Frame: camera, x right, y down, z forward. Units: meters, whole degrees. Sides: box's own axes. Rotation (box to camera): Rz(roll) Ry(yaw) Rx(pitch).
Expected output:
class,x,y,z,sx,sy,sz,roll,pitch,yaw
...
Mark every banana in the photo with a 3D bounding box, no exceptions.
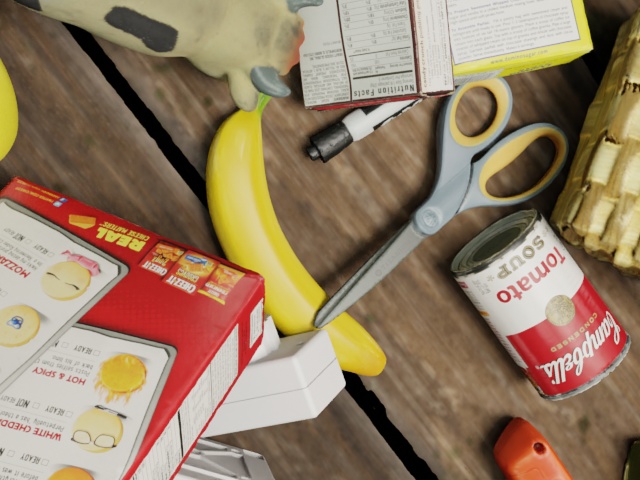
class,x,y,z,sx,sy,sz,roll,pitch,yaw
banana,-0.023,0.004,0.651,0.069,0.037,0.198,-22,99,-4

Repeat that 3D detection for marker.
class,x,y,z,sx,sy,sz,roll,pitch,yaw
marker,0.044,-0.085,0.662,0.121,0.020,0.020,-33,100,-4

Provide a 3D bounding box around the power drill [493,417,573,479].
class,x,y,z,sx,sy,sz,roll,pitch,yaw
power drill,0.077,0.197,0.679,0.187,0.057,0.184,-36,104,-1

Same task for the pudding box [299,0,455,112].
class,x,y,z,sx,sy,sz,roll,pitch,yaw
pudding box,0.028,-0.134,0.618,0.039,0.090,0.113,-16,102,-48

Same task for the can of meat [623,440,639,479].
class,x,y,z,sx,sy,sz,roll,pitch,yaw
can of meat,0.248,0.184,0.704,0.084,0.057,0.102,4,95,-7

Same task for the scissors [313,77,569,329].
class,x,y,z,sx,sy,sz,roll,pitch,yaw
scissors,0.063,-0.033,0.659,0.201,0.016,0.096,-27,94,-14

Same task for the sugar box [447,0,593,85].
class,x,y,z,sx,sy,sz,roll,pitch,yaw
sugar box,0.095,-0.187,0.637,0.093,0.048,0.176,-12,87,-8

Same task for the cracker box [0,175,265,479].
class,x,y,z,sx,sy,sz,roll,pitch,yaw
cracker box,-0.148,0.080,0.540,0.164,0.072,0.213,21,51,16

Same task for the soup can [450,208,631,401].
class,x,y,z,sx,sy,sz,roll,pitch,yaw
soup can,0.137,0.039,0.666,0.068,0.068,0.102,-38,99,-4
